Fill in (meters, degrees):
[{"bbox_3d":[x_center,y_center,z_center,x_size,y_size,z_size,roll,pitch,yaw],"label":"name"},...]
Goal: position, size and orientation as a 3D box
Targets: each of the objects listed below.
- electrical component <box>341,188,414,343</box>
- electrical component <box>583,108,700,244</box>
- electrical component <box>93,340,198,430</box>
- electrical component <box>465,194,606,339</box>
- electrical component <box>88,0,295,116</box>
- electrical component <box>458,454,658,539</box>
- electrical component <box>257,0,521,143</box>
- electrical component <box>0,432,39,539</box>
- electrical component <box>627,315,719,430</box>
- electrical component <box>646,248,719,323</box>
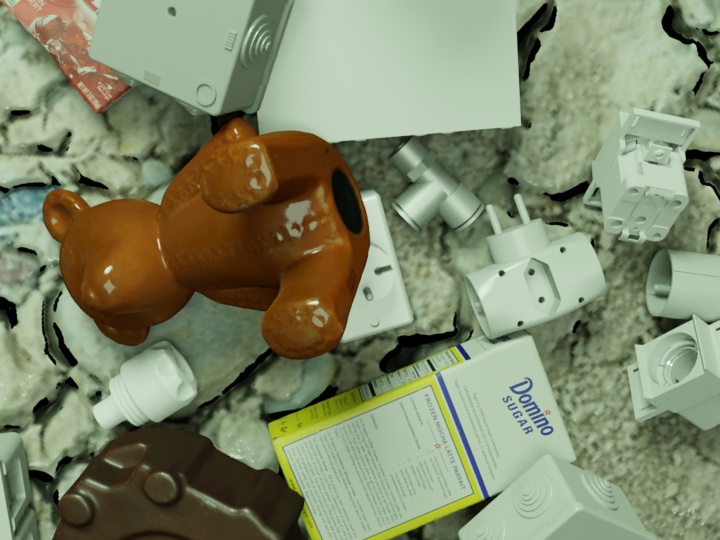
[{"bbox_3d":[0.000,0.000,0.646,0.047,0.075,0.083,-16,102,-2],"label":"electrical component"},{"bbox_3d":[0.170,-0.055,0.650,0.042,0.063,0.081,9,141,-7],"label":"electrical component"},{"bbox_3d":[-0.135,0.076,0.665,0.062,0.043,0.043,-32,102,4],"label":"electrical component"},{"bbox_3d":[0.102,-0.007,0.670,0.077,0.043,0.079,-21,93,-3],"label":"electrical component"},{"bbox_3d":[-0.089,-0.137,0.570,0.100,0.048,0.099,26,112,12],"label":"electrical component"},{"bbox_3d":[0.123,0.169,0.679,0.100,0.048,0.099,29,114,-37],"label":"electrical component"},{"bbox_3d":[0.012,-0.124,0.630,0.150,0.061,0.089,-5,101,-4],"label":"electrical component"},{"bbox_3d":[-0.248,0.183,0.666,0.089,0.061,0.150,-6,101,-4],"label":"electrical component"},{"bbox_3d":[0.214,0.068,0.681,0.064,0.042,0.081,33,131,-29],"label":"electrical component"},{"bbox_3d":[0.229,0.013,0.685,0.081,0.043,0.043,7,100,-6],"label":"electrical component"}]
